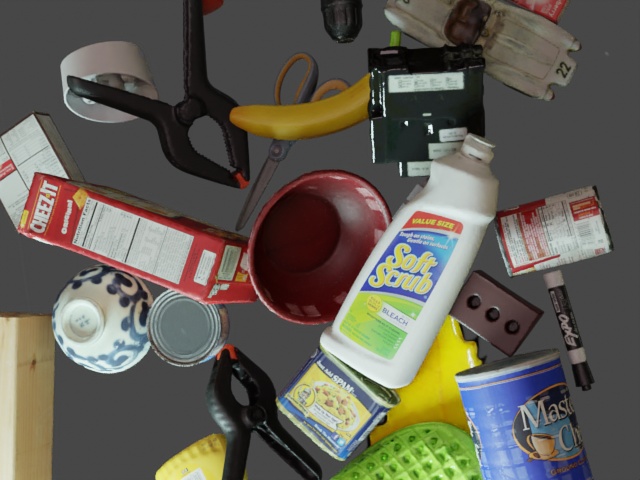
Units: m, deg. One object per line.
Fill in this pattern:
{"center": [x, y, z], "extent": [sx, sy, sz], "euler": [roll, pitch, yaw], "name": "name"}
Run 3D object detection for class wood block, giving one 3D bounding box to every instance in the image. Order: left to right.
{"center": [-0.354, 0.185, 1.181], "extent": [0.090, 0.090, 0.206], "euler": [1, 89, 15], "name": "wood block"}

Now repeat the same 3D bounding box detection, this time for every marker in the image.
{"center": [0.245, 0.089, 1.051], "extent": [0.020, 0.020, 0.121], "euler": [-17, 85, 15], "name": "marker"}

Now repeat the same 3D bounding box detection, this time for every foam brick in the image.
{"center": [0.173, 0.072, 1.055], "extent": [0.078, 0.051, 0.053], "euler": [34, 98, 13], "name": "foam brick"}

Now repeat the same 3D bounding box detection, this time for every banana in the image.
{"center": [0.006, -0.142, 1.095], "extent": [0.198, 0.037, 0.069], "euler": [-24, 83, 8], "name": "banana"}

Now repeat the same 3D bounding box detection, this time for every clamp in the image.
{"center": [-0.150, -0.133, 1.111], "extent": [0.164, 0.036, 0.210], "euler": [-32, 106, -10], "name": "clamp"}
{"center": [-0.063, 0.192, 1.111], "extent": [0.039, 0.120, 0.171], "euler": [-34, 60, 44], "name": "clamp"}

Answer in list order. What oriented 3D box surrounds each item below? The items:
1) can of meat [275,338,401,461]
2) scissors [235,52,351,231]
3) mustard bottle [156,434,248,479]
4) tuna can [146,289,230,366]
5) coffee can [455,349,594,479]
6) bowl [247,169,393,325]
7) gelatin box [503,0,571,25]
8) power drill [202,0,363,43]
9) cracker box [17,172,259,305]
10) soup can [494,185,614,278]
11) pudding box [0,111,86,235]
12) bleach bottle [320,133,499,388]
{"center": [0.017, 0.164, 1.095], "extent": [0.102, 0.057, 0.084], "euler": [41, 102, 13], "name": "can of meat"}
{"center": [-0.025, -0.097, 1.131], "extent": [0.096, 0.016, 0.202], "euler": [14, 93, 15], "name": "scissors"}
{"center": [-0.095, 0.304, 1.102], "extent": [0.096, 0.058, 0.192], "euler": [-35, 67, 17], "name": "mustard bottle"}
{"center": [-0.142, 0.092, 1.152], "extent": [0.086, 0.033, 0.086], "euler": [0, 89, 15], "name": "tuna can"}
{"center": [0.196, 0.184, 1.020], "extent": [0.103, 0.102, 0.140], "euler": [-16, 85, 15], "name": "coffee can"}
{"center": [-0.007, 0.001, 1.080], "extent": [0.161, 0.055, 0.162], "euler": [-8, 110, -23], "name": "bowl"}
{"center": [0.223, -0.269, 1.057], "extent": [0.073, 0.030, 0.089], "euler": [30, 97, 14], "name": "gelatin box"}
{"center": [-0.047, -0.287, 1.120], "extent": [0.188, 0.057, 0.184], "euler": [-6, 84, 13], "name": "power drill"}
{"center": [-0.174, 0.001, 1.095], "extent": [0.214, 0.164, 0.072], "euler": [19, 92, 15], "name": "cracker box"}
{"center": [0.226, -0.008, 1.033], "extent": [0.102, 0.068, 0.068], "euler": [-16, 85, 14], "name": "soup can"}
{"center": [-0.322, -0.075, 1.203], "extent": [0.090, 0.039, 0.113], "euler": [-32, 83, 12], "name": "pudding box"}
{"center": [0.095, 0.013, 1.027], "extent": [0.103, 0.068, 0.251], "euler": [31, 107, 23], "name": "bleach bottle"}
